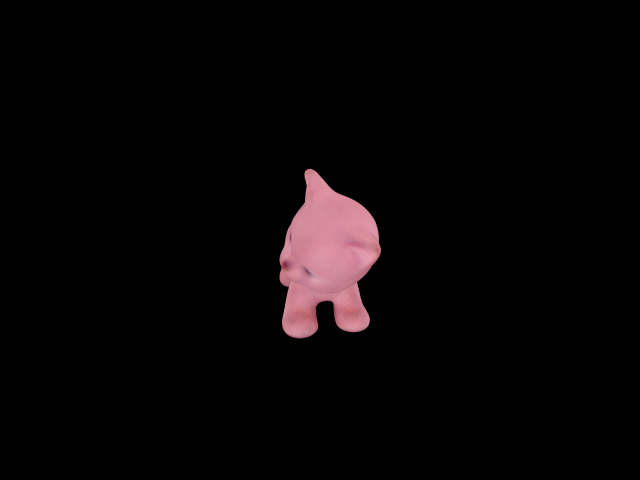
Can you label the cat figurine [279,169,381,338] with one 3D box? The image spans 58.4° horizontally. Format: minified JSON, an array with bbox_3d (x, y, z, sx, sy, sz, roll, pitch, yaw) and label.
[{"bbox_3d":[0.004,0.001,0.400,0.067,0.118,0.127,-4,28,-7],"label":"cat figurine"}]
